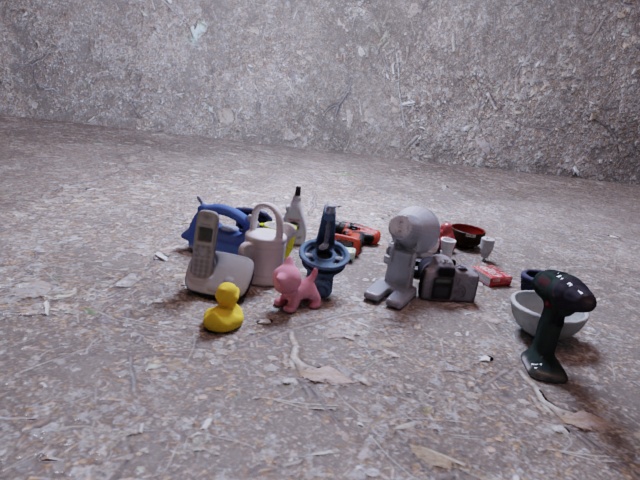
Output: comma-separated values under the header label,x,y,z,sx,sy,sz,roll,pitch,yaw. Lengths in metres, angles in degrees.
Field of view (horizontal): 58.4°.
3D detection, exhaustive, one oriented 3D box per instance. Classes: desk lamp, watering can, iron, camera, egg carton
label,x,y,z,sx,sy,sz,roll,pitch,yaw
desk lamp,0.203,0.030,1.377,0.117,0.213,0.204,15,20,23
watering can,-0.127,0.002,1.370,0.100,0.194,0.173,11,19,13
iron,-0.231,-0.025,1.498,0.257,0.141,0.119,14,20,22
camera,0.309,0.083,1.435,0.143,0.101,0.136,4,18,-9
egg carton,0.302,0.009,1.711,0.107,0.069,0.150,11,18,12

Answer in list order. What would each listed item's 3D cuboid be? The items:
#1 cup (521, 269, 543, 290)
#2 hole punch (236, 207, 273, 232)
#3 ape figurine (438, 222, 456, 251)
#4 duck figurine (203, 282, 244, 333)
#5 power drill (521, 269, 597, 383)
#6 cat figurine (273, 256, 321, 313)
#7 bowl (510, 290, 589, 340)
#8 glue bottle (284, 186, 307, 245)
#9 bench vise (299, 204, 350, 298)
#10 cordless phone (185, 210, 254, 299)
label,x,y,z,sx,sy,sz,roll,pitch,yaw
cup,0.535,0.127,1.397,0.118,0.095,0.091,-10,24,-41
hole punch,-0.201,-0.062,1.702,0.108,0.091,0.101,9,18,6
ape figurine,0.384,-0.011,1.764,0.076,0.092,0.078,13,19,18
duck figurine,-0.189,0.128,1.136,0.077,0.086,0.105,12,19,16
power drill,0.449,0.158,1.088,0.075,0.208,0.229,7,18,2
cat figurine,-0.055,0.092,1.244,0.128,0.118,0.067,-8,23,-38
bowl,0.499,0.176,1.267,0.167,0.075,0.167,6,18,-2
glue bottle,-0.072,-0.072,1.649,0.078,0.173,0.037,5,18,-4
bench vise,0.001,0.005,1.367,0.122,0.220,0.207,0,19,-19
cordless phone,-0.216,0.032,1.260,0.147,0.185,0.094,8,18,4
